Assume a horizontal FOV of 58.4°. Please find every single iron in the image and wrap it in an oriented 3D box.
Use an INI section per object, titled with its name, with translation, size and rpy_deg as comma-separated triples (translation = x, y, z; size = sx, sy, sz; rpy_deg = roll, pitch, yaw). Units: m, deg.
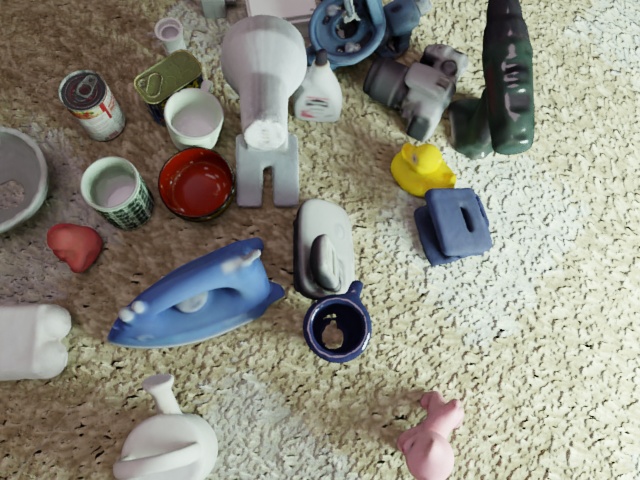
[iron]
translation = -0.183, 0.078, 0.775
size = 0.258, 0.141, 0.118
rpy_deg = -24, 76, -9

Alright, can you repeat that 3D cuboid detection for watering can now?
[watering can]
translation = -0.190, 0.255, 0.695
size = 0.101, 0.194, 0.173
rpy_deg = -29, 77, -10

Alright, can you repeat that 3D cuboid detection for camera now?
[camera]
translation = 0.148, -0.254, 0.907
size = 0.136, 0.101, 0.143
rpy_deg = 26, 74, 5

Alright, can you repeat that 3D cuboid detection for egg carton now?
[egg carton]
translation = -0.419, 0.138, 0.784
size = 0.150, 0.069, 0.107
rpy_deg = -2, 74, -3

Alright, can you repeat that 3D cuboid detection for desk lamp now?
[desk lamp]
translation = -0.075, -0.174, 0.815
size = 0.118, 0.213, 0.203
rpy_deg = -3, 74, -3

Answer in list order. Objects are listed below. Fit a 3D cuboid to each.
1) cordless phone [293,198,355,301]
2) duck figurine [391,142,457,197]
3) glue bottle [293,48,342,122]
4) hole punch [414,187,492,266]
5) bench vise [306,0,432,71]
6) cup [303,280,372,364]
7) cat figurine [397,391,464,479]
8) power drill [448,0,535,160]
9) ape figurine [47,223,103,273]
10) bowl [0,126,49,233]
[cordless phone]
translation = 0.007, 0.003, 0.782
size = 0.094, 0.185, 0.147
rpy_deg = -4, 74, -3
[duck figurine]
translation = 0.163, -0.113, 0.875
size = 0.104, 0.086, 0.077
rpy_deg = 29, 75, 6
[glue bottle]
translation = -0.002, -0.232, 0.856
size = 0.078, 0.173, 0.037
rpy_deg = 2, 74, -2
[hole punch]
translation = 0.202, -0.027, 0.849
size = 0.101, 0.091, 0.108
rpy_deg = -13, 75, -6
[bench vise]
translation = 0.069, -0.356, 0.871
size = 0.207, 0.220, 0.121
rpy_deg = -39, 79, -12
[cup]
translation = 0.027, 0.115, 0.798
size = 0.091, 0.095, 0.118
rpy_deg = 24, 74, 4
[cat figurine]
translation = 0.150, 0.263, 0.749
size = 0.067, 0.118, 0.128
rpy_deg = 31, 75, 7
[power drill]
translation = 0.253, -0.219, 0.846
size = 0.075, 0.208, 0.229
rpy_deg = -4, 74, -3
[ape figurine]
translation = -0.356, 0.006, 0.813
size = 0.076, 0.092, 0.078
rpy_deg = -18, 75, -7
[bowl]
translation = -0.472, -0.078, 0.841
size = 0.167, 0.075, 0.167
rpy_deg = 1, 74, -2
